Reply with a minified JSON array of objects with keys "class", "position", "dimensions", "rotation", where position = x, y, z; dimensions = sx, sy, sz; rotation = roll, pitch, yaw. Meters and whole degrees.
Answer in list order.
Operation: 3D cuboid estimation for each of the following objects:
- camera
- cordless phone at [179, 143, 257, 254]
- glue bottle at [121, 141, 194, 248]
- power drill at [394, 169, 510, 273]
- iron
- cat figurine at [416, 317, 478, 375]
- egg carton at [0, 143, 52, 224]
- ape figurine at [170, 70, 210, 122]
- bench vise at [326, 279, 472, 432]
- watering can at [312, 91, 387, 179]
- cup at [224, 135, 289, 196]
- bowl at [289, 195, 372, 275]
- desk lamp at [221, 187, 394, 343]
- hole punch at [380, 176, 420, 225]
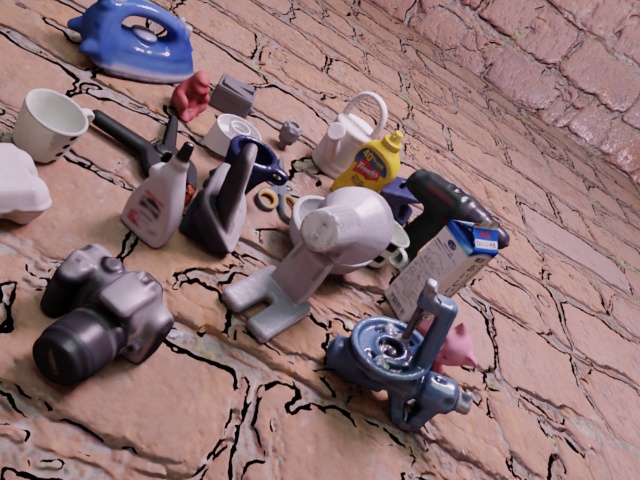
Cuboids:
[{"class":"camera","position":[-0.251,0.083,0.633],"dimensions":[0.143,0.100,0.137],"rotation":[40,33,4]},{"class":"cordless phone","position":[-0.129,-0.083,0.874],"dimensions":[0.094,0.185,0.147],"rotation":[27,34,-16]},{"class":"glue bottle","position":[-0.213,-0.069,0.788],"dimensions":[0.078,0.173,0.037],"rotation":[39,33,2]},{"class":"power drill","position":[0.227,-0.015,1.110],"dimensions":[0.076,0.208,0.229],"rotation":[-9,55,-49]},{"class":"iron","position":[-0.331,-0.392,1.096],"dimensions":[0.259,0.141,0.118],"rotation":[-2,50,-45]},{"class":"cat figurine","position":[0.209,0.167,0.955],"dimensions":[0.067,0.117,0.127],"rotation":[20,37,-25]},{"class":"egg carton","position":[-0.411,-0.066,0.690],"dimensions":[0.151,0.069,0.107],"rotation":[-11,56,-49]},{"class":"ape figurine","position":[-0.241,-0.282,1.094],"dimensions":[0.078,0.092,0.076],"rotation":[0,49,-44]},{"class":"bench vise","position":[0.141,0.155,0.810],"dimensions":[0.208,0.219,0.121],"rotation":[26,35,-18]},{"class":"watering can","position":[0.070,-0.227,1.231],"dimensions":[0.101,0.194,0.173],"rotation":[35,33,-5]},{"class":"cup","position":[-0.121,-0.114,1.002],"dimensions":[0.118,0.095,0.092],"rotation":[33,33,-8]},{"class":"bowl","position":[0.009,0.004,1.002],"dimensions":[0.168,0.074,0.167],"rotation":[25,35,-19]},{"class":"desk lamp","position":[-0.005,0.024,0.836],"dimensions":[0.118,0.213,0.204],"rotation":[45,34,12]},{"class":"hole punch","position":[0.180,-0.103,1.279],"dimensions":[0.101,0.091,0.109],"rotation":[38,33,0]}]
